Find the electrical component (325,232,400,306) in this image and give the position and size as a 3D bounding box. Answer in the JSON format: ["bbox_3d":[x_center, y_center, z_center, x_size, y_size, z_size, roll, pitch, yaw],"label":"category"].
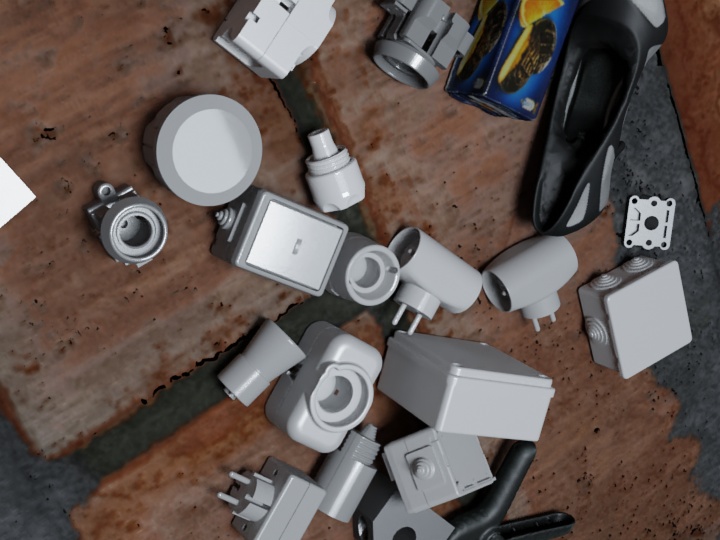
[{"bbox_3d":[0.000,0.000,0.876,0.055,0.047,0.055,-7,104,-27],"label":"electrical component"}]

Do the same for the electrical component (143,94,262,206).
[{"bbox_3d":[-0.117,-0.090,0.790,0.080,0.051,0.080,-7,105,-27],"label":"electrical component"}]

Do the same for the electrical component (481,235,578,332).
[{"bbox_3d":[0.157,0.017,0.967,0.077,0.043,0.079,-29,114,-20],"label":"electrical component"}]

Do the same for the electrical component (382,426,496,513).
[{"bbox_3d":[0.062,0.167,0.914,0.096,0.061,0.061,3,64,-62],"label":"electrical component"}]

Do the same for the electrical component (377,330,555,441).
[{"bbox_3d":[0.088,0.098,0.911,0.109,0.109,0.056,10,99,-30],"label":"electrical component"}]

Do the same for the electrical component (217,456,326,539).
[{"bbox_3d":[-0.081,0.187,0.875,0.077,0.047,0.065,32,85,-30],"label":"electrical component"}]

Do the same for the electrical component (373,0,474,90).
[{"bbox_3d":[0.046,-0.181,0.854,0.078,0.058,0.057,33,82,-30],"label":"electrical component"}]

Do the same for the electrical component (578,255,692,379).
[{"bbox_3d":[0.262,0.042,1.026,0.100,0.048,0.099,-25,112,-21],"label":"electrical component"}]

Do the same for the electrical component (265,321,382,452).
[{"bbox_3d":[-0.027,0.096,0.876,0.054,0.059,0.095,31,86,-30],"label":"electrical component"}]

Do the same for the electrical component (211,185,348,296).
[{"bbox_3d":[-0.066,-0.025,0.827,0.096,0.061,0.061,22,90,-30],"label":"electrical component"}]

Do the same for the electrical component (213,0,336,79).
[{"bbox_3d":[-0.057,-0.190,0.800,0.056,0.050,0.089,35,83,-30],"label":"electrical component"}]

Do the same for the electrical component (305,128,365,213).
[{"bbox_3d":[-0.023,-0.080,0.848,0.043,0.043,0.062,-28,112,-20],"label":"electrical component"}]

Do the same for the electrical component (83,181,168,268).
[{"bbox_3d":[-0.167,-0.031,0.774,0.048,0.055,0.066,-32,114,-19],"label":"electrical component"}]

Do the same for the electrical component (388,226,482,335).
[{"bbox_3d":[0.054,0.016,0.909,0.077,0.043,0.079,34,82,-31],"label":"electrical component"}]

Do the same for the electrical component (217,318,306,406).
[{"bbox_3d":[-0.081,0.076,0.854,0.065,0.044,0.044,-45,118,-7],"label":"electrical component"}]

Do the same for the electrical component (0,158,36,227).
[{"bbox_3d":[-0.303,-0.035,0.696,0.150,0.062,0.089,-44,118,-13],"label":"electrical component"}]

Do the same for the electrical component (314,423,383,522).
[{"bbox_3d":[-0.009,0.167,0.912,0.043,0.043,0.081,31,86,-30],"label":"electrical component"}]
